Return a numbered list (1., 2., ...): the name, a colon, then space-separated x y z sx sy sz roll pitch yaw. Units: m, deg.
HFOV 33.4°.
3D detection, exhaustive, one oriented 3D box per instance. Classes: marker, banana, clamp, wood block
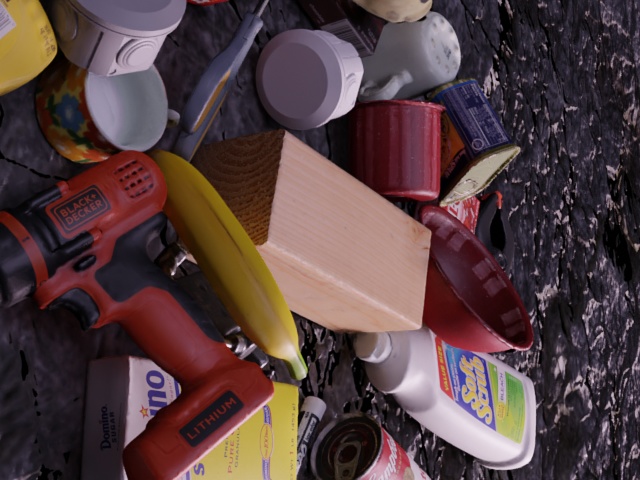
1. marker: -0.024 0.177 0.842 0.020 0.020 0.121 54 44 -32
2. banana: -0.069 0.006 0.710 0.037 0.070 0.198 -27 71 -20
3. clamp: 0.182 0.034 1.131 0.120 0.039 0.171 43 51 -42
4. wood block: -0.006 0.001 0.841 0.205 0.090 0.091 30 60 -48

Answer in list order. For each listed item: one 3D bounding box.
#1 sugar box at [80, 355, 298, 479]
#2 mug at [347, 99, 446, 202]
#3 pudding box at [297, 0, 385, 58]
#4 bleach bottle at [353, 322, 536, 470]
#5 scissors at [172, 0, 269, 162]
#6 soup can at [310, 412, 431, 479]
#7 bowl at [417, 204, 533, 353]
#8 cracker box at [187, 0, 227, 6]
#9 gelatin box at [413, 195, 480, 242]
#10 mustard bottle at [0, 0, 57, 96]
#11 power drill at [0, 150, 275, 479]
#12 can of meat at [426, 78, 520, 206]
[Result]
1. sugar box: -0.085 0.138 0.745 0.176 0.048 0.093 20 65 -52
2. mug: 0.071 -0.077 0.966 0.117 0.093 0.081 9 81 -69
3. pudding box: 0.018 -0.231 0.957 0.113 0.039 0.090 50 46 -36
4. bleach bottle: 0.116 0.140 1.004 0.250 0.068 0.102 30 58 -45
5. scissors: -0.054 -0.146 0.751 0.202 0.016 0.096 -63 -178 1
6. soup can: 0.046 0.199 0.893 0.102 0.069 0.068 50 47 -37
7. bowl: 0.125 0.046 0.980 0.162 0.055 0.162 41 25 -24
8. cracker box: -0.133 -0.264 0.734 0.213 0.072 0.164 2 84 -54
9. gelatin box: 0.127 -0.021 1.073 0.073 0.030 0.089 43 51 -40
10. mustard bottle: -0.230 -0.087 0.579 0.096 0.058 0.191 56 43 -25
11. power drill: -0.129 0.056 0.631 0.184 0.057 0.187 -36 92 -33
12. can of meat: 0.131 -0.093 1.013 0.057 0.102 0.084 -19 73 -26
